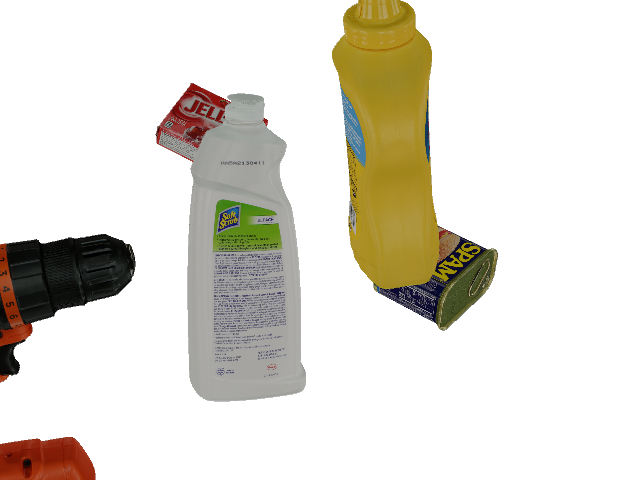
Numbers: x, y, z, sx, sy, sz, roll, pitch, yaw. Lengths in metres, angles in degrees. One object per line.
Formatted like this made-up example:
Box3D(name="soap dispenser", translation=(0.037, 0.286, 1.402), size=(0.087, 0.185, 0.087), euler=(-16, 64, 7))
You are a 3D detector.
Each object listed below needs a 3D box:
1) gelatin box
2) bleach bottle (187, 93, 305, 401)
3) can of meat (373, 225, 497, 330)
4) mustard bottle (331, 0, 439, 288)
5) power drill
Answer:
Box3D(name="gelatin box", translation=(-0.107, -0.109, 1.057), size=(0.089, 0.073, 0.030), euler=(27, -39, 3))
Box3D(name="bleach bottle", translation=(-0.058, 0.006, 0.879), size=(0.102, 0.251, 0.068), euler=(-4, 20, -20))
Box3D(name="can of meat", translation=(0.114, 0.031, 1.068), size=(0.084, 0.057, 0.101), euler=(27, 44, 29))
Box3D(name="mustard bottle", translation=(0.040, -0.070, 0.649), size=(0.058, 0.191, 0.096), euler=(-7, 39, 0))
Box3D(name="power drill", translation=(-0.200, 0.089, 0.689), size=(0.184, 0.188, 0.057), euler=(-11, 27, -9))
